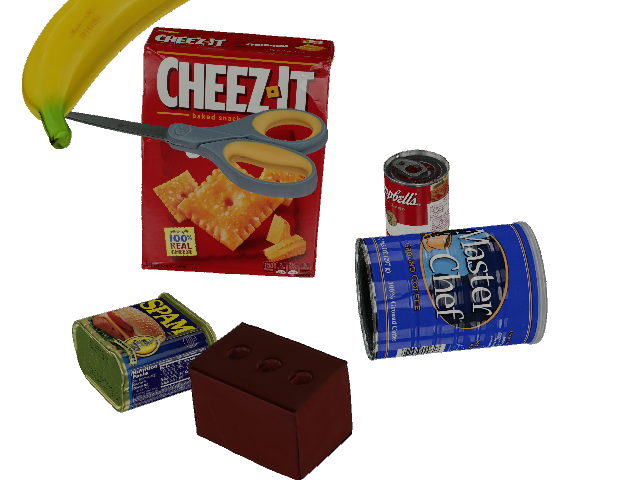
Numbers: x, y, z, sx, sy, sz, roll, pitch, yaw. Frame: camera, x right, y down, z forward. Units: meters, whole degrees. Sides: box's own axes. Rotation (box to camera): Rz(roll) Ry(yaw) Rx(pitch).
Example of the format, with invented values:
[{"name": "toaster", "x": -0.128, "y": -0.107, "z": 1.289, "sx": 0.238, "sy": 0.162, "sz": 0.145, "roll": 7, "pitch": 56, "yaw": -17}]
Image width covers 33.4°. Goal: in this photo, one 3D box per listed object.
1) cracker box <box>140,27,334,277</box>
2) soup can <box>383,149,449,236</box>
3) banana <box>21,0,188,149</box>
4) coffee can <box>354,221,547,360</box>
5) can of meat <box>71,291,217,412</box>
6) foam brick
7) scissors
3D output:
[{"name": "cracker box", "x": -0.077, "y": -0.075, "z": 0.966, "sx": 0.164, "sy": 0.214, "sz": 0.072, "roll": 4, "pitch": 24, "yaw": -2}, {"name": "soup can", "x": 0.101, "y": -0.035, "z": 1.122, "sx": 0.068, "sy": 0.102, "sz": 0.068, "roll": -3, "pitch": 35, "yaw": 2}, {"name": "banana", "x": -0.093, "y": -0.121, "z": 0.563, "sx": 0.070, "sy": 0.197, "sz": 0.037, "roll": 31, "pitch": -27, "yaw": 18}, {"name": "coffee can", "x": 0.105, "y": 0.042, "z": 0.884, "sx": 0.140, "sy": 0.103, "sz": 0.103, "roll": -6, "pitch": 0, "yaw": -4}, {"name": "can of meat", "x": -0.143, "y": 0.090, "z": 0.863, "sx": 0.083, "sy": 0.057, "sz": 0.102, "roll": -15, "pitch": 27, "yaw": -32}, {"name": "foam brick", "x": -0.028, "y": 0.090, "z": 0.606, "sx": 0.078, "sy": 0.051, "sz": 0.052, "roll": 17, "pitch": 34, "yaw": 30}, {"name": "scissors", "x": -0.082, "y": -0.082, "z": 0.769, "sx": 0.202, "sy": 0.016, "sz": 0.096, "roll": 23, "pitch": 47, "yaw": 23}]
